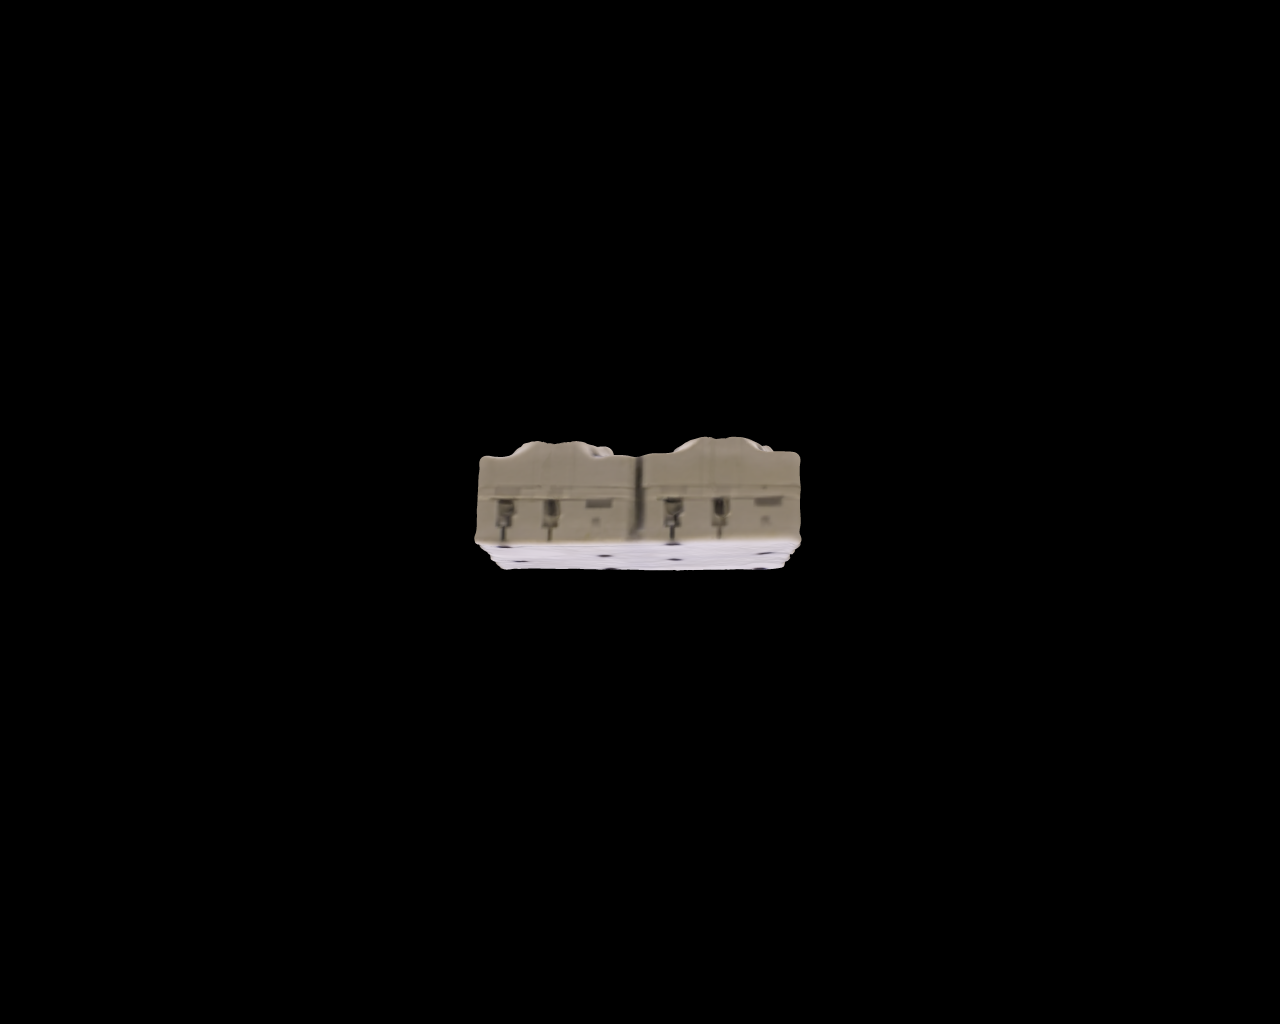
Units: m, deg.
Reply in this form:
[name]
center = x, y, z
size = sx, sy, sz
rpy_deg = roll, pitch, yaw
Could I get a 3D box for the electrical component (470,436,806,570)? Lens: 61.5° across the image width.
[electrical component]
center = 0.001, -0.003, 0.650
size = 0.186, 0.060, 0.105
rpy_deg = 0, -11, 2
